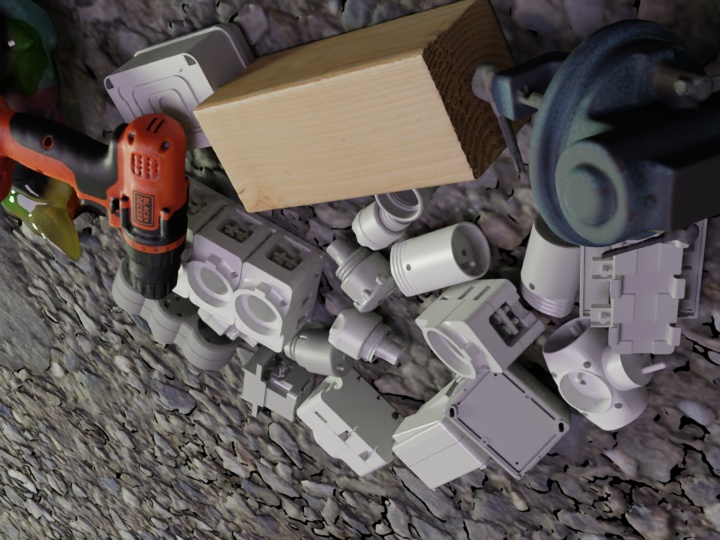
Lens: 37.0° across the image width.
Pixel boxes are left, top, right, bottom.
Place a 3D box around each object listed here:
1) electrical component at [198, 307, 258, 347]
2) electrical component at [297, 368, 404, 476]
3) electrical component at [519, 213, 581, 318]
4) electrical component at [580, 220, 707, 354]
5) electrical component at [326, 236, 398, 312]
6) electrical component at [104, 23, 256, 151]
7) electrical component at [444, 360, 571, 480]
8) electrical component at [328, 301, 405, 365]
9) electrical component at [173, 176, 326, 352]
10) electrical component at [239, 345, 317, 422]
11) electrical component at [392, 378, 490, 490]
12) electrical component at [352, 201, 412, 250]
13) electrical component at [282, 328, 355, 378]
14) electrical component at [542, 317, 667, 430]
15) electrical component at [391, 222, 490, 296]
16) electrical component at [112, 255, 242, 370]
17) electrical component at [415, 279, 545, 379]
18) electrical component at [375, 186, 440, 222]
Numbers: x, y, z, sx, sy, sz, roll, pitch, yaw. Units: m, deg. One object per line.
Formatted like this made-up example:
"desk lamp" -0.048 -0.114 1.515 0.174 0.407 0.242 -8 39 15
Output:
"electrical component" -0.117 0.045 1.003 0.062 0.043 0.043 43 140 -5
"electrical component" -0.007 0.141 0.999 0.089 0.050 0.056 45 140 -5
"electrical component" 0.137 -0.001 0.763 0.043 0.043 0.081 25 138 18
"electrical component" 0.184 -0.007 0.696 0.079 0.063 0.121 -1 128 10
"electrical component" 0.000 0.000 0.872 0.062 0.048 0.048 45 140 6
"electrical component" -0.132 -0.139 0.838 0.113 0.057 0.078 -5 122 41
"electrical component" 0.113 0.107 0.855 0.096 0.061 0.061 42 103 4
"electrical component" 0.008 0.058 0.918 0.062 0.043 0.043 30 139 11
"electrical component" -0.115 -0.003 0.944 0.150 0.061 0.089 29 139 14
"electrical component" -0.077 0.109 1.031 0.064 0.042 0.081 26 138 15
"electrical component" 0.073 0.141 0.927 0.061 0.061 0.096 45 140 -5
"electrical component" 0.023 -0.040 0.824 0.035 0.035 0.061 49 136 -9
"electrical component" -0.040 0.072 0.970 0.078 0.040 0.040 8 130 34
"electrical component" 0.187 0.072 0.789 0.077 0.044 0.079 51 138 -12
"electrical component" 0.055 -0.007 0.822 0.081 0.043 0.043 -17 114 46
"electrical component" -0.182 0.047 1.049 0.138 0.052 0.073 38 140 3
"electrical component" 0.086 0.044 0.810 0.050 0.056 0.089 51 163 -13
"electrical component" 0.038 -0.064 0.781 0.040 0.046 0.040 21 137 22
